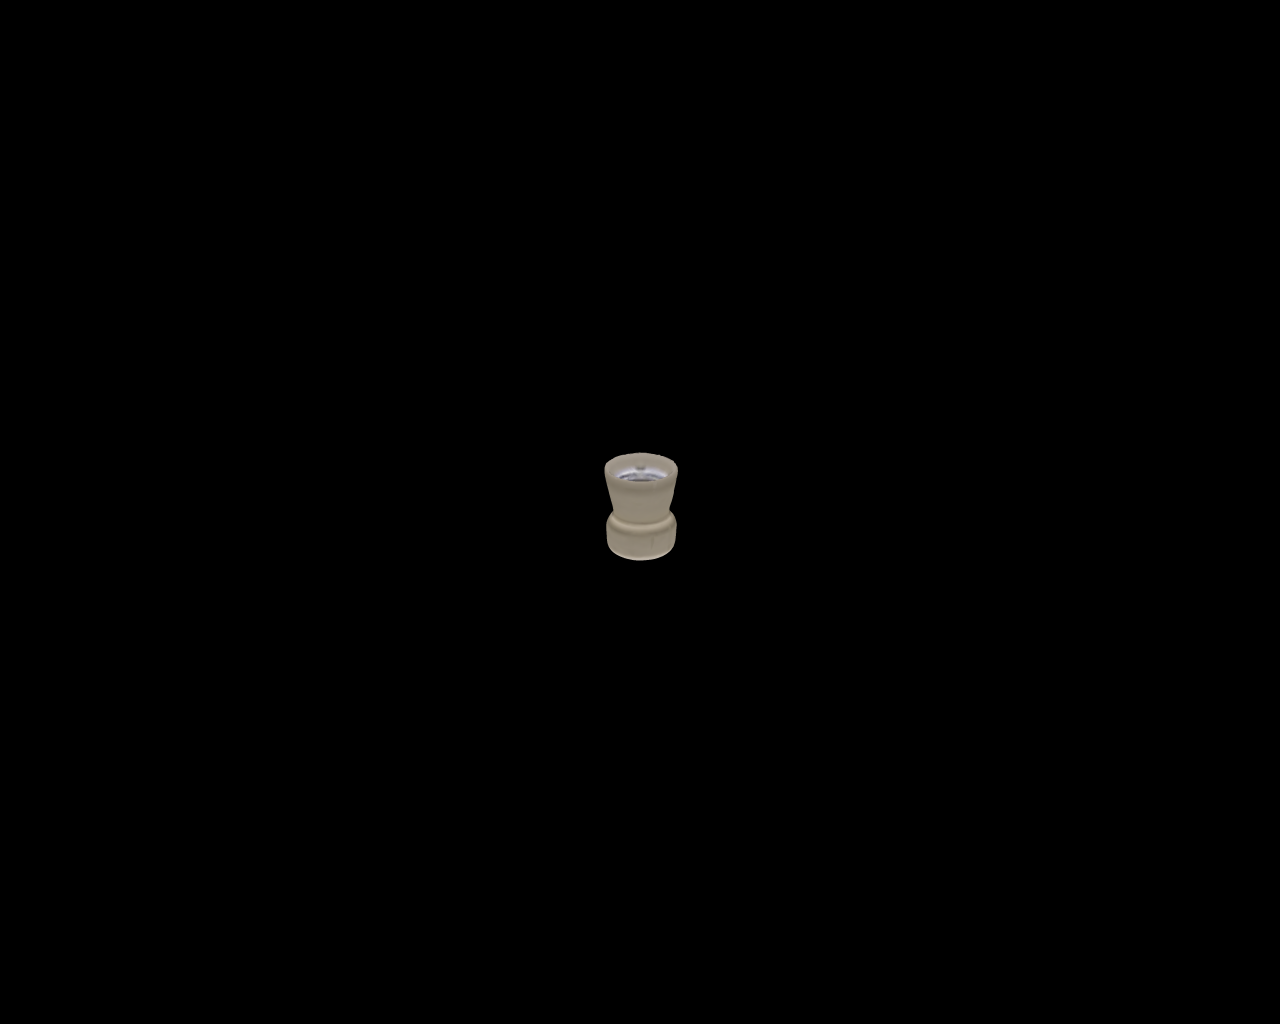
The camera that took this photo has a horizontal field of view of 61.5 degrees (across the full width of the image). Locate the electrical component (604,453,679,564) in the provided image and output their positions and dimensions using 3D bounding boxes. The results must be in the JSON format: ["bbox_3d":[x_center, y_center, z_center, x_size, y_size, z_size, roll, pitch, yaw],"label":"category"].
[{"bbox_3d":[0.001,-0.003,0.650,0.045,0.055,0.045,0,26,0],"label":"electrical component"}]
